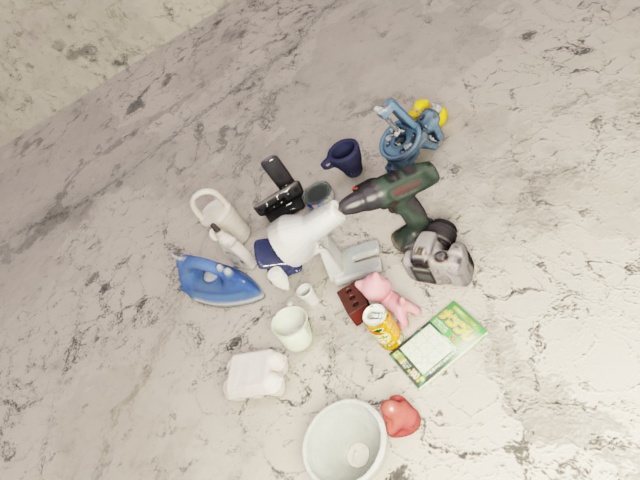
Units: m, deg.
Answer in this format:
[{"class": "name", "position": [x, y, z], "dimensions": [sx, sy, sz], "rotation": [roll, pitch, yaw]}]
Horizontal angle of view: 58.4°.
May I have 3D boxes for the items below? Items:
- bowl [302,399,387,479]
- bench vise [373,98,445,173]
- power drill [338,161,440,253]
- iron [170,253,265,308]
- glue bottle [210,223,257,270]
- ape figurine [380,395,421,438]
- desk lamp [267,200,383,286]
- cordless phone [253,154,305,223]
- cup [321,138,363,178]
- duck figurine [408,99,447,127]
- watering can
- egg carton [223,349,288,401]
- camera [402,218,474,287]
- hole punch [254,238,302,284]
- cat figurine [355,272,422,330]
[{"class": "bowl", "position": [0.055, 0.386, 1.057], "dimensions": [0.167, 0.075, 0.167], "rotation": [-17, 46, 18]}, {"class": "bench vise", "position": [0.215, -0.295, 1.459], "dimensions": [0.121, 0.220, 0.208], "rotation": [15, 62, 39]}, {"class": "power drill", "position": [0.175, -0.070, 1.292], "dimensions": [0.229, 0.209, 0.075], "rotation": [-33, 43, 2]}, {"class": "iron", "position": [-0.269, 0.089, 1.468], "dimensions": [0.257, 0.142, 0.119], "rotation": [6, 56, 35]}, {"class": "glue bottle", "position": [-0.233, 0.013, 1.492], "dimensions": [0.077, 0.174, 0.037], "rotation": [10, 59, 37]}, {"class": "ape figurine", "position": [0.140, 0.320, 1.052], "dimensions": [0.075, 0.092, 0.078], "rotation": [12, 60, 38]}, {"class": "desk lamp", "position": [0.012, 0.005, 1.320], "dimensions": [0.203, 0.214, 0.118], "rotation": [-19, 45, 16]}, {"class": "cordless phone", "position": [-0.134, -0.146, 1.563], "dimensions": [0.147, 0.186, 0.094], "rotation": [-33, 43, 2]}, {"class": "cup", "position": [0.067, -0.208, 1.563], "dimensions": [0.117, 0.095, 0.091], "rotation": [-32, 43, 3]}, {"class": "duck figurine", "position": [0.289, -0.346, 1.558], "dimensions": [0.104, 0.086, 0.077], "rotation": [-20, 45, 15]}, {"class": "watering can", "position": [-0.277, -0.063, 1.570], "dimensions": [0.101, 0.195, 0.172], "rotation": [-40, 43, -5]}, {"class": "egg carton", "position": [-0.141, 0.298, 1.258], "dimensions": [0.150, 0.070, 0.107], "rotation": [-14, 47, 21]}, {"class": "camera", "position": [0.262, 0.017, 1.241], "dimensions": [0.142, 0.101, 0.137], "rotation": [6, 56, 35]}, {"class": "hole punch", "position": [-0.107, 0.038, 1.453], "dimensions": [0.101, 0.091, 0.108], "rotation": [-26, 44, 9]}, {"class": "cat figurine", "position": [0.139, 0.116, 1.215], "dimensions": [0.067, 0.118, 0.127], "rotation": [-48, 45, -14]}]
